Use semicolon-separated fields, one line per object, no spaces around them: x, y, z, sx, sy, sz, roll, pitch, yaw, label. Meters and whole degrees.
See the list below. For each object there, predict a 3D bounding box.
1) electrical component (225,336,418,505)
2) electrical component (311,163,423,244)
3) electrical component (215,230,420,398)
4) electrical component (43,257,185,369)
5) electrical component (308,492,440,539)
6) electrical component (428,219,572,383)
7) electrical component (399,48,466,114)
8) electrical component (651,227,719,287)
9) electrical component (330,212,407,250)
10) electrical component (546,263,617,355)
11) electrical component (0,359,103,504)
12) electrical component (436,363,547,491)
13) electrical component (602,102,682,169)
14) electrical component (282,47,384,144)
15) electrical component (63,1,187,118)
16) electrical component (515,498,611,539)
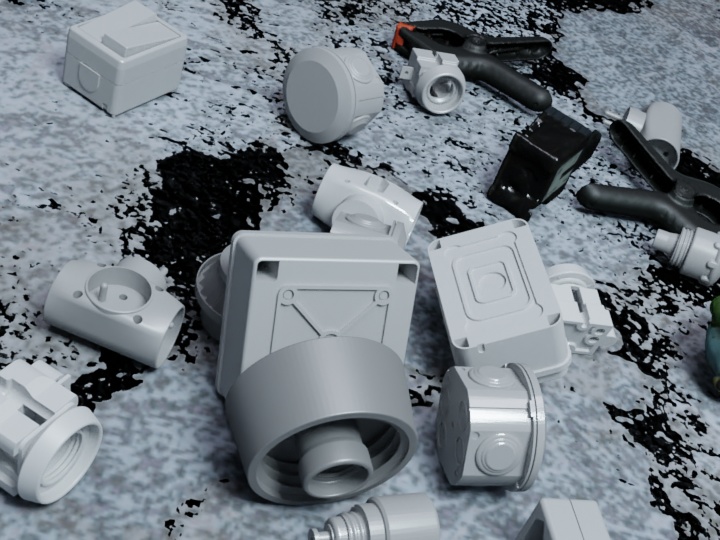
-0.019;0.094;0.614;0.108;0.108;0.060;1;49;-22;electrical component
0.001;-0.042;0.820;0.077;0.043;0.079;24;25;4;electrical component
-0.028;0.034;0.668;0.109;0.108;0.056;1;19;-22;electrical component
-0.150;0.018;0.692;0.077;0.044;0.079;22;38;2;electrical component
0.009;0.149;0.611;0.078;0.040;0.040;0;43;-24;electrical component
0.097;0.027;0.757;0.078;0.057;0.113;-15;43;4;electrical component
0.072;-0.178;1.016;0.066;0.048;0.055;5;34;-18;electrical component
0.282;-0.017;0.920;0.062;0.048;0.048;21;38;13;electrical component
0.000;0.000;0.751;0.051;0.080;0.080;16;39;3;electrical component
0.157;0.029;0.812;0.066;0.048;0.055;7;48;-16;electrical component
-0.179;0.090;0.585;0.057;0.058;0.078;29;40;15;electrical component
0.082;0.098;0.672;0.051;0.080;0.080;3;42;-12;electrical component
0.276;-0.135;1.055;0.079;0.043;0.077;23;39;2;electrical component
-0.023;-0.150;0.915;0.080;0.080;0.051;42;38;25;electrical component
-0.189;-0.179;0.891;0.062;0.061;0.096;35;41;17;electrical component
0.141;0.181;0.625;0.076;0.047;0.083;6;41;-17;electrical component
